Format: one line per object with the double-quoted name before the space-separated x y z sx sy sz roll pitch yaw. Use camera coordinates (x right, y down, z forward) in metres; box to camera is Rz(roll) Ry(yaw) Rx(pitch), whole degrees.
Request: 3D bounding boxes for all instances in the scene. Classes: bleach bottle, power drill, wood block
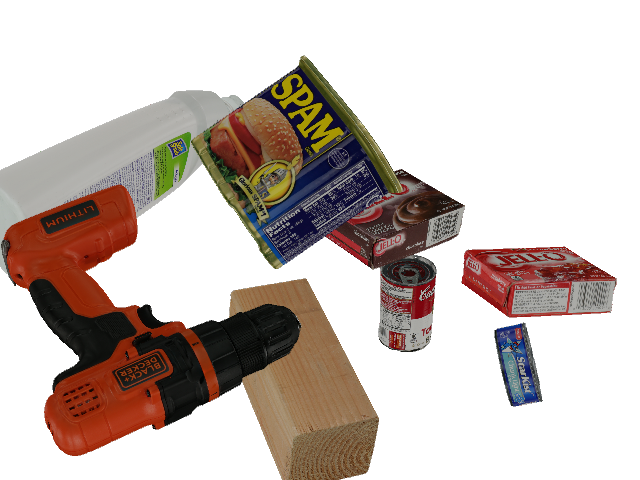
"bleach bottle" -0.163 -0.059 0.912 0.068 0.103 0.250 39 51 25
"power drill" -0.130 0.045 0.759 0.184 0.057 0.188 -22 53 -22
"wood block" -0.023 0.145 1.111 0.090 0.090 0.206 -9 43 -19

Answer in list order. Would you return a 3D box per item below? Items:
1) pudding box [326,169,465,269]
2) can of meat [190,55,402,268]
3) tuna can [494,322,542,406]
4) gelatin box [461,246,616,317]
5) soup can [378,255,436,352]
"pudding box" 0.062 -0.022 0.987 0.113 0.039 0.090 -18 37 -35
"can of meat" -0.016 -0.044 0.604 0.084 0.102 0.057 -35 -44 1
"tuna can" 0.210 0.132 1.134 0.034 0.086 0.086 -13 -3 11
"gelatin box" 0.159 0.029 0.786 0.089 0.030 0.073 -1 18 -19
"soup can" 0.105 0.077 1.306 0.068 0.102 0.068 0 31 0
